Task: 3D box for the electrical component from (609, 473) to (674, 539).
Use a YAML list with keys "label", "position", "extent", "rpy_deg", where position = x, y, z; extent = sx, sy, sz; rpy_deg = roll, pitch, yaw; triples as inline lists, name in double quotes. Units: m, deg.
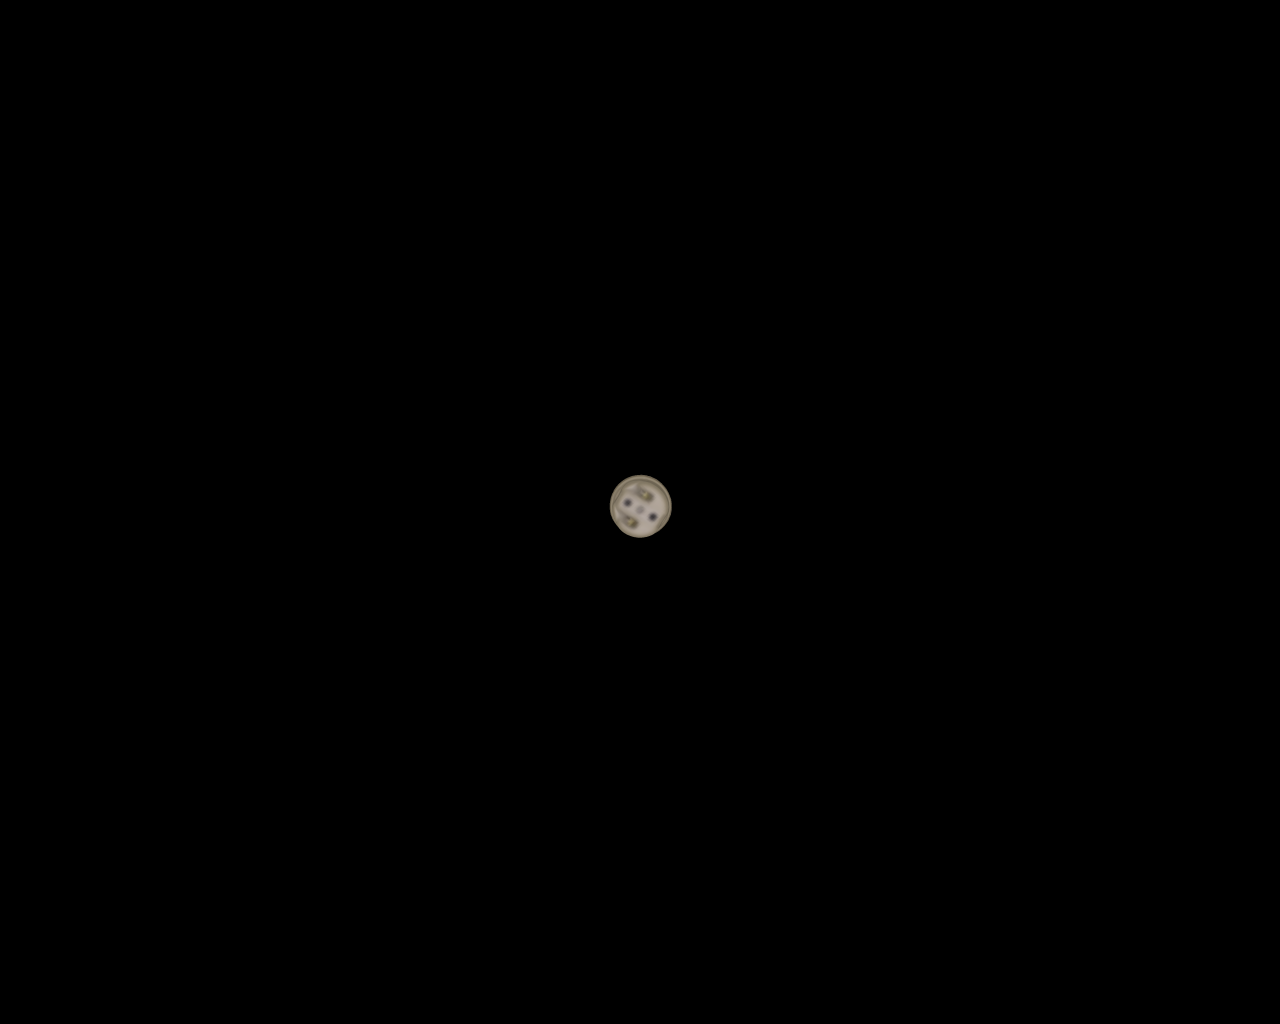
- label: "electrical component"
  position: [0.001, -0.003, 0.650]
  extent: [0.040, 0.040, 0.046]
  rpy_deg: [0, 4, 0]
